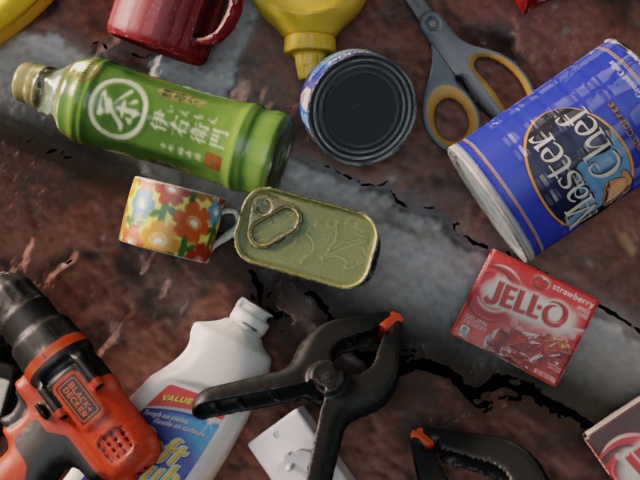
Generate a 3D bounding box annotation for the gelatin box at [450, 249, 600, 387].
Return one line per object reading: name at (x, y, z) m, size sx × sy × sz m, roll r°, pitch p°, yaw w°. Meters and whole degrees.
gelatin box at (0.154, 0.058, 0.805) m, size 0.089 × 0.030 × 0.073 m, roll 27°, pitch 90°, yaw 8°

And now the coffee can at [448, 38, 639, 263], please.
coffee can at (0.179, -0.064, 0.773) m, size 0.140 × 0.102 × 0.103 m, roll -35°, pitch 83°, yaw 4°

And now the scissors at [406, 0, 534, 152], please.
scissors at (0.081, -0.149, 0.836) m, size 0.202 × 0.016 × 0.096 m, roll 43°, pitch 92°, yaw 8°

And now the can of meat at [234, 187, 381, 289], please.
can of meat at (-0.005, 0.001, 0.803) m, size 0.102 × 0.084 × 0.057 m, roll 15°, pitch 88°, yaw 8°

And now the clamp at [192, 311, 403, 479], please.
clamp at (-0.007, 0.107, 0.784) m, size 0.120 × 0.039 × 0.171 m, roll 34°, pitch 55°, yaw 12°

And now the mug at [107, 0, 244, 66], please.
mug at (-0.106, -0.182, 0.822) m, size 0.117 × 0.093 × 0.081 m, roll 22°, pitch 94°, yaw 33°

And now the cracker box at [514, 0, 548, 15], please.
cracker box at (0.208, -0.296, 0.802) m, size 0.214 × 0.072 × 0.164 m, roll -29°, pitch 82°, yaw 6°

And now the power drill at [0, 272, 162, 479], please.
power drill at (-0.234, 0.141, 0.779) m, size 0.187 × 0.057 × 0.184 m, roll -41°, pitch 76°, yaw 1°

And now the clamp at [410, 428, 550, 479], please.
clamp at (0.138, 0.210, 0.752) m, size 0.210 × 0.036 × 0.164 m, roll 29°, pitch 60°, yaw 28°

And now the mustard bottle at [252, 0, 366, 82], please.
mustard bottle at (-0.008, -0.219, 0.831) m, size 0.096 × 0.058 × 0.191 m, roll 0°, pitch 86°, yaw 2°

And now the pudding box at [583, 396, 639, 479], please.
pudding box at (0.264, 0.150, 0.779) m, size 0.113 × 0.039 × 0.090 m, roll -36°, pitch 83°, yaw 4°

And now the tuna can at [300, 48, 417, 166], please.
tuna can at (0.028, -0.102, 0.812) m, size 0.086 × 0.034 × 0.086 m, roll -5°, pitch 109°, yaw -13°

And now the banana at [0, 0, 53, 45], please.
banana at (-0.256, -0.204, 0.877) m, size 0.198 × 0.037 × 0.070 m, roll -47°, pitch 63°, yaw 1°

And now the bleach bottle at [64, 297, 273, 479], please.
bleach bottle at (-0.122, 0.152, 0.820) m, size 0.102 × 0.068 × 0.251 m, roll 32°, pitch 88°, yaw 9°
